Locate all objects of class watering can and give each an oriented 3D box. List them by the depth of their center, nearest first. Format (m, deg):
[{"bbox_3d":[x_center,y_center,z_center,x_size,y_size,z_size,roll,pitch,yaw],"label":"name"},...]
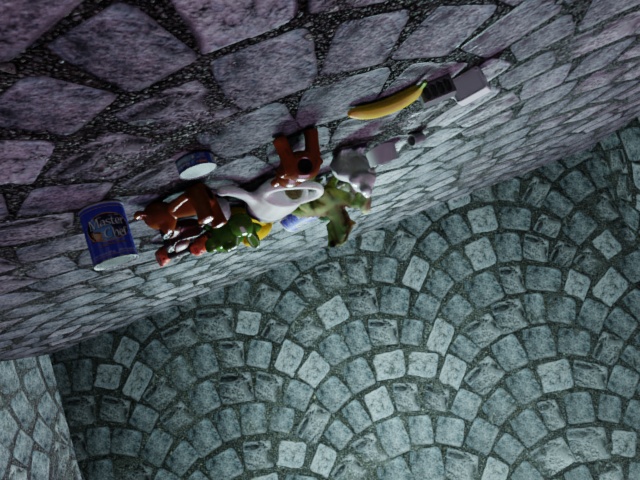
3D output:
[{"bbox_3d":[-0.160,-0.125,1.512,0.349,0.105,0.221,-5,165,-29],"label":"watering can"}]

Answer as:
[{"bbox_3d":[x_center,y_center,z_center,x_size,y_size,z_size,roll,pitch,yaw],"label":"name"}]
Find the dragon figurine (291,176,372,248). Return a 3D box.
[{"bbox_3d":[0.005,-0.085,1.697,0.405,0.244,0.123,-30,171,35],"label":"dragon figurine"}]

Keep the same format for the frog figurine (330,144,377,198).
[{"bbox_3d":[0.104,-0.191,1.510,0.121,0.160,0.138,-24,171,28],"label":"frog figurine"}]
